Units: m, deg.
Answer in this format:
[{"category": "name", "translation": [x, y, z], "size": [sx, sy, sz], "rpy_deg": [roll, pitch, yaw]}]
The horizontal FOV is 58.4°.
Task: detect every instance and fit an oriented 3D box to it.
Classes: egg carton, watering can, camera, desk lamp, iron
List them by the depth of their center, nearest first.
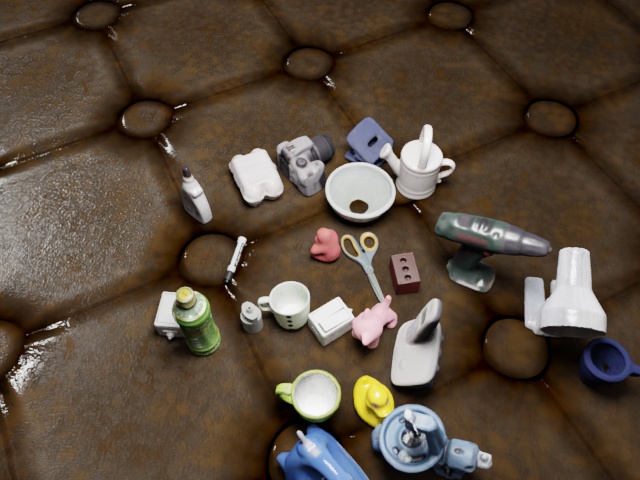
[{"category": "iron", "translation": [0.040, 0.436, 1.000], "size": [0.119, 0.141, 0.257], "rpy_deg": [-40, 66, -22]}, {"category": "desk lamp", "translation": [0.490, 0.123, 1.159], "size": [0.118, 0.214, 0.203], "rpy_deg": [7, 58, 4]}, {"category": "watering can", "translation": [0.233, -0.191, 1.368], "size": [0.173, 0.194, 0.101], "rpy_deg": [-10, 58, -7]}, {"category": "egg carton", "translation": [-0.156, -0.157, 1.416], "size": [0.107, 0.069, 0.150], "rpy_deg": [-22, 60, -14]}, {"category": "camera", "translation": [-0.022, -0.207, 1.431], "size": [0.137, 0.101, 0.143], "rpy_deg": [-30, 63, -18]}]

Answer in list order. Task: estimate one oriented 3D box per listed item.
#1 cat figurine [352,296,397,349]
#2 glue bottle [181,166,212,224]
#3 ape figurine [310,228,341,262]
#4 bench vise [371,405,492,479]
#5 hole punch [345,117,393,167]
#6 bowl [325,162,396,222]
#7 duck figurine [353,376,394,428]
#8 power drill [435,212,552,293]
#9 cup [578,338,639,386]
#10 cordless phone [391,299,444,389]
[{"category": "cat figurine", "translation": [0.110, 0.168, 1.184], "size": [0.067, 0.118, 0.128], "rpy_deg": [34, 63, 19]}, {"category": "glue bottle", "translation": [-0.294, -0.110, 1.324], "size": [0.078, 0.173, 0.037], "rpy_deg": [37, 65, 21]}, {"category": "ape figurine", "translation": [0.012, 0.005, 1.302], "size": [0.078, 0.092, 0.076], "rpy_deg": [-30, 62, -18]}, {"category": "bench vise", "translation": [0.201, 0.345, 1.012], "size": [0.207, 0.220, 0.121], "rpy_deg": [-1, 57, -1]}, {"category": "hole punch", "translation": [0.129, -0.245, 1.462], "size": [0.101, 0.091, 0.109], "rpy_deg": [33, 63, 19]}, {"category": "bowl", "translation": [0.095, -0.102, 1.381], "size": [0.167, 0.075, 0.167], "rpy_deg": [0, 58, 0]}, {"category": "duck figurine", "translation": [0.107, 0.308, 1.114], "size": [0.077, 0.086, 0.104], "rpy_deg": [-22, 60, -13]}, {"category": "power drill", "translation": [0.351, 0.025, 1.223], "size": [0.229, 0.208, 0.076], "rpy_deg": [21, 60, 13]}, {"category": "cup", "translation": [0.572, 0.258, 1.145], "size": [0.117, 0.095, 0.092], "rpy_deg": [17, 59, 10]}, {"category": "cordless phone", "translation": [0.198, 0.204, 1.122], "size": [0.094, 0.185, 0.147], "rpy_deg": [9, 58, 5]}]
